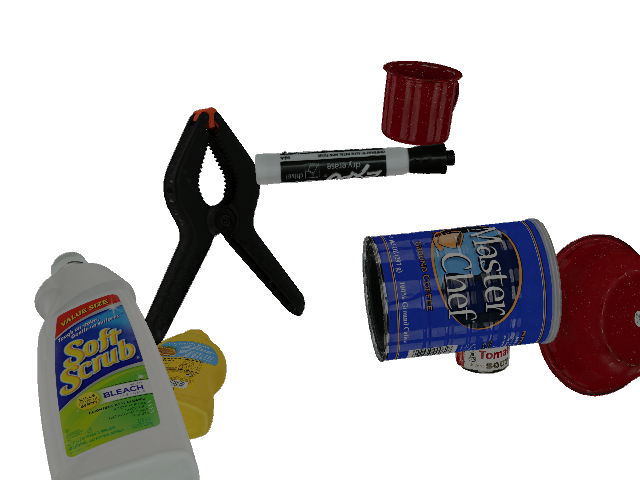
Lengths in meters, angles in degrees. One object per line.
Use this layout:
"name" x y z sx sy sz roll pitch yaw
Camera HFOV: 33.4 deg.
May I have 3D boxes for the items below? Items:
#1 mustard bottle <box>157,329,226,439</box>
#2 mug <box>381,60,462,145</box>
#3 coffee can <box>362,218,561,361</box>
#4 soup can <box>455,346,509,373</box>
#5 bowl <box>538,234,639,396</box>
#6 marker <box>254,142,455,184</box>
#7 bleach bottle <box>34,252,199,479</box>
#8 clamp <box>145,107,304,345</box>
"mustard bottle" -0.162 0.159 1.259 0.096 0.058 0.191 4 25 4
"mug" 0.124 -0.164 1.265 0.093 0.081 0.117 23 28 36
"coffee can" 0.111 0.040 0.864 0.140 0.103 0.103 -6 0 -5
"soup can" 0.203 0.106 1.327 0.068 0.102 0.068 -1 19 0
"bowl" 0.289 0.074 1.039 0.161 0.162 0.055 0 0 -28
"marker" 0.021 -0.047 0.649 0.121 0.020 0.020 -4 0 0
"bleach bottle" -0.170 0.096 0.789 0.102 0.068 0.251 -17 42 -14
"clamp" -0.086 -0.014 0.971 0.164 0.210 0.036 -1 1 -35
